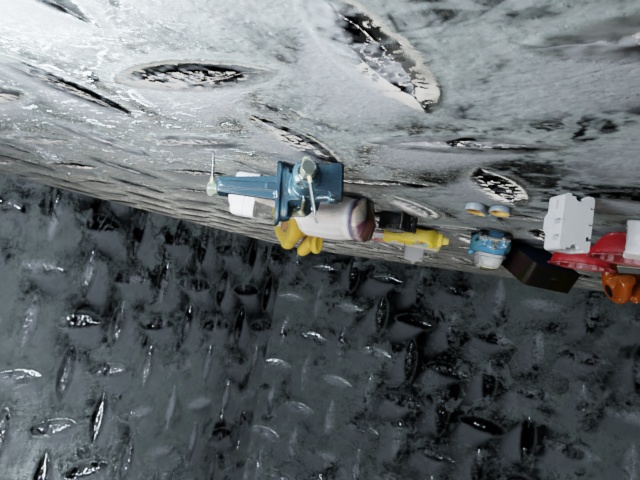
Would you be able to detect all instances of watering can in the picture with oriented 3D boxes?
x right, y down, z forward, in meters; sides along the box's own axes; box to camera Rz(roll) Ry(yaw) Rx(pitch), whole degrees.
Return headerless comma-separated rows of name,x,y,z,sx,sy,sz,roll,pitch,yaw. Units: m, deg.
watering can,0.004,-0.060,1.197,0.224,0.104,0.346,7,176,23
